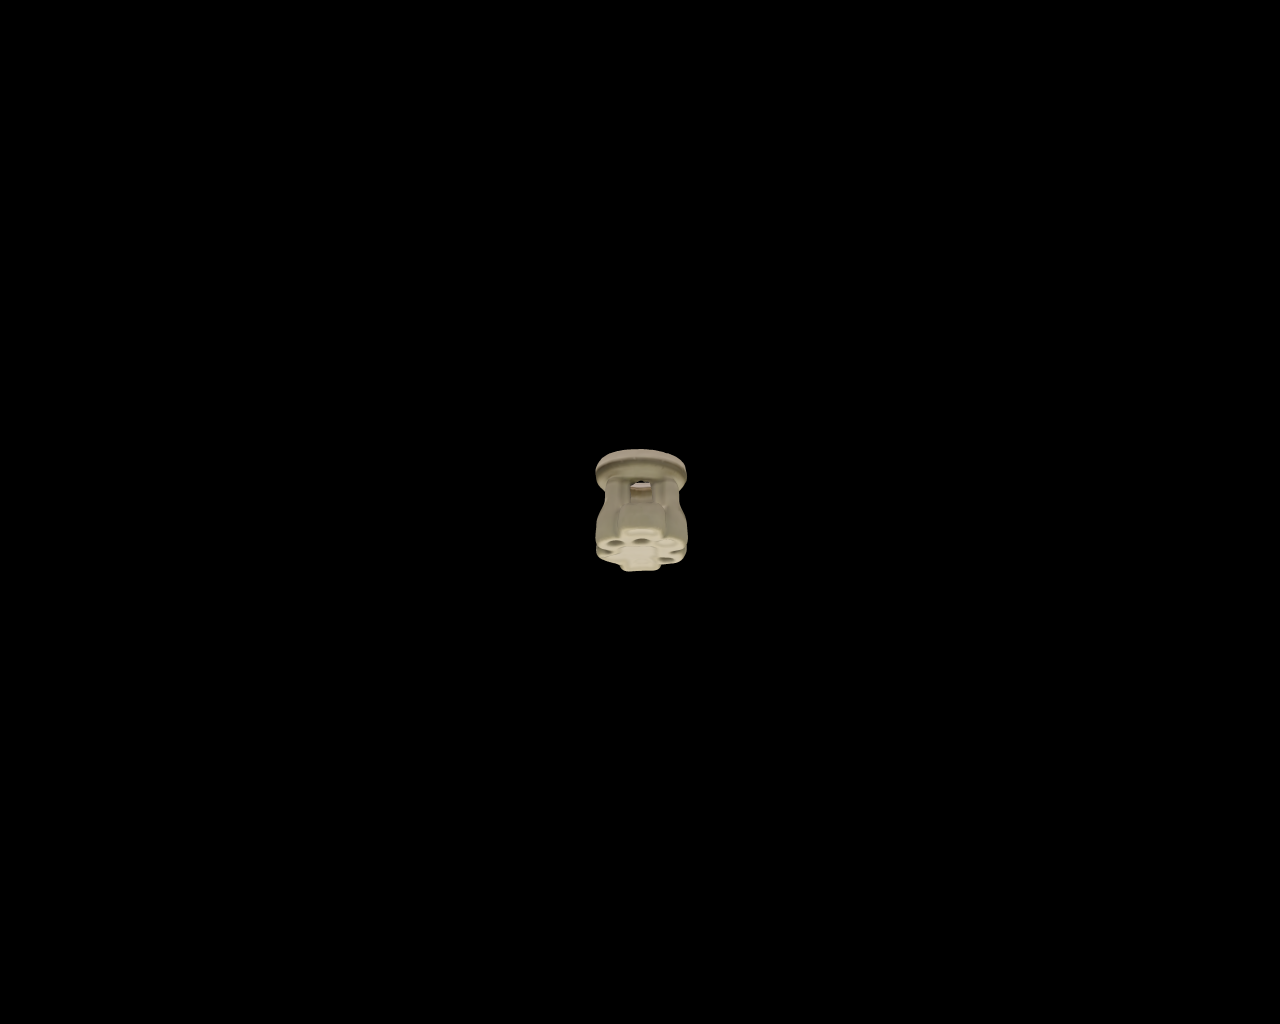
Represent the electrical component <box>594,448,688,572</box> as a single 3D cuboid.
[{"bbox_3d":[0.001,-0.003,0.650,0.058,0.057,0.078,0,-21,0],"label":"electrical component"}]
